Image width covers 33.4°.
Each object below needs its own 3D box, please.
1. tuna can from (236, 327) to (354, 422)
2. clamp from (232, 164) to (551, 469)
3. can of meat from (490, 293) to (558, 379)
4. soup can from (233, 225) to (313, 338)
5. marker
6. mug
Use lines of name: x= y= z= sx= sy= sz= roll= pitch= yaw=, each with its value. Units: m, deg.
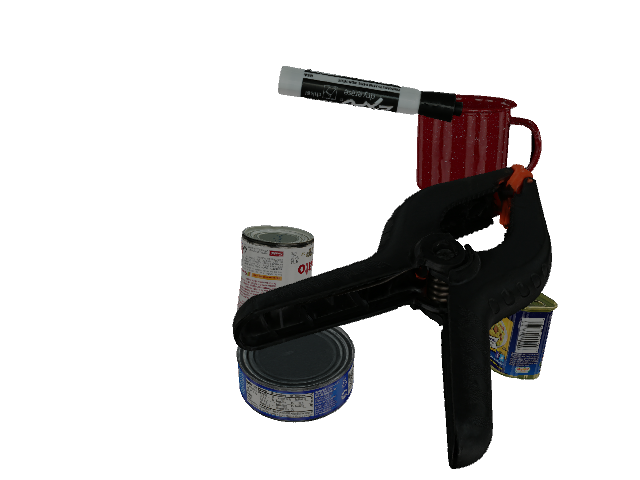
tuna can: x=-0.018 y=0.093 z=0.779 sx=0.086 sy=0.034 sz=0.086 roll=-1 pitch=32 yaw=0
clamp: x=0.059 y=0.025 z=0.476 sx=0.120 sy=0.039 sz=0.171 roll=38 pitch=56 yaw=24
can of meat: x=0.202 y=0.092 z=1.146 sx=0.057 sy=0.084 sz=0.102 roll=2 pitch=17 yaw=-23
soup can: x=-0.043 y=0.043 z=0.978 sx=0.068 sy=0.102 sz=0.068 roll=5 pitch=14 yaw=-1
marker: x=0.033 y=-0.096 z=0.699 sx=0.121 sy=0.020 sz=0.020 roll=10 pitch=0 yaw=2
mug: x=0.140 y=-0.085 z=0.965 sx=0.117 sy=0.081 sz=0.093 roll=4 pitch=16 yaw=13
